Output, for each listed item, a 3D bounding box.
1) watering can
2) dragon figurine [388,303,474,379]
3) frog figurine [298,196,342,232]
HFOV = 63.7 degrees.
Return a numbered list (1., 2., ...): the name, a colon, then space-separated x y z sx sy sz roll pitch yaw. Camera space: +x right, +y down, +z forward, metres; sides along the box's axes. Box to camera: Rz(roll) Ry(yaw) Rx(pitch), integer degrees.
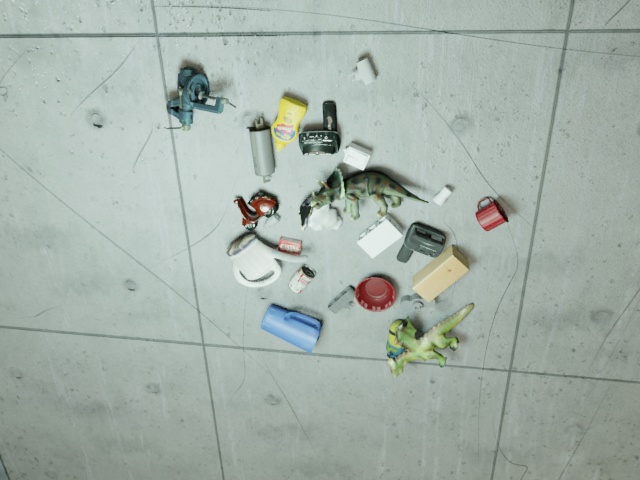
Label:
1. watering can: -0.226 0.067 2.017 0.344 0.106 0.222 -28 108 30
2. dragon figurine: 0.408 0.378 2.023 0.241 0.124 0.407 25 101 -24
3. frog figurine: 0.006 -0.097 1.925 0.159 0.124 0.135 1 113 -31
